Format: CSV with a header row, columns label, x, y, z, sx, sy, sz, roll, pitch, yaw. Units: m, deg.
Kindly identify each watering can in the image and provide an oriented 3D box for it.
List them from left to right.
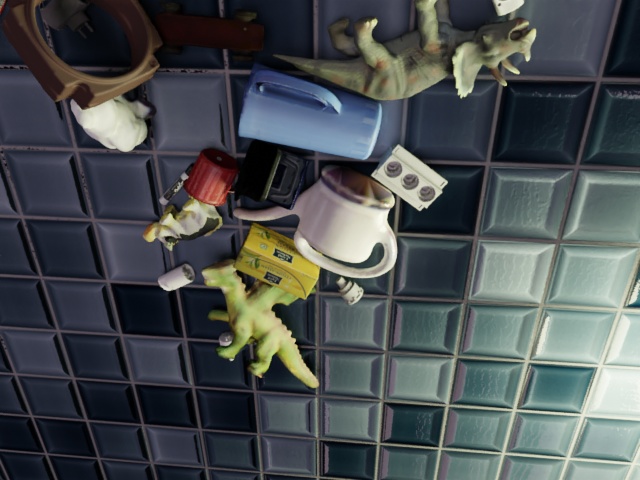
label,x,y,z,sx,sy,sz,roll,pitch,yaw
watering can,0.003,-0.052,1.030,0.348,0.106,0.220,25,118,3

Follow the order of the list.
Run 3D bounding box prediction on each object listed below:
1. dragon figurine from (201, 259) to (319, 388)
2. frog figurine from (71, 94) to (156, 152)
label,x,y,z,sx,sy,sz,roll,pitch,yaw
dragon figurine,-0.105,0.176,1.175,0.407,0.124,0.240,32,110,-21
frog figurine,-0.394,-0.216,0.943,0.121,0.163,0.136,-37,109,23
